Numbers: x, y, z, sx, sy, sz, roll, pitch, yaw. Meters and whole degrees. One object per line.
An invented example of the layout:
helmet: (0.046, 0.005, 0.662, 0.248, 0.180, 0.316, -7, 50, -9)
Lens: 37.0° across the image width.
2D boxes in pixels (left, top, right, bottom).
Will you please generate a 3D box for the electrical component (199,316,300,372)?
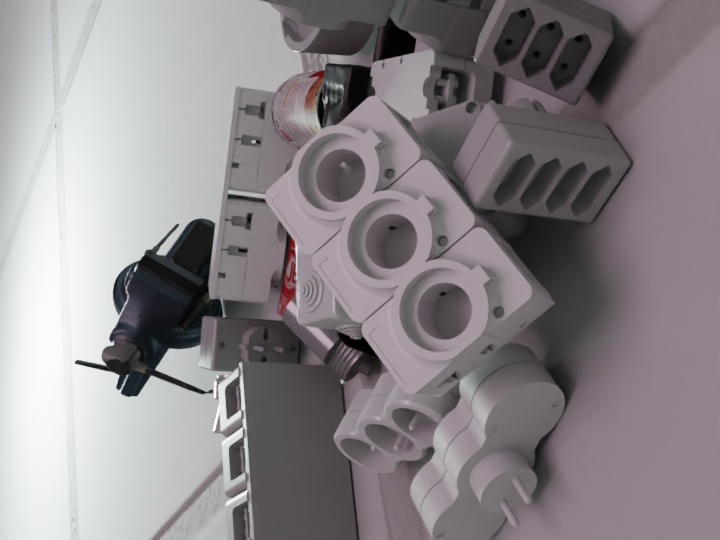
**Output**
electrical component: (-0.091, 0.068, 0.959, 0.076, 0.083, 0.047, 2, 87, 63)

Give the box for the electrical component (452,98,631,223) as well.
electrical component: (0.096, -0.072, 0.616, 0.047, 0.083, 0.075, -62, 35, 37)

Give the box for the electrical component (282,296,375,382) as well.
electrical component: (-0.019, 0.052, 0.850, 0.081, 0.043, 0.043, 44, 131, 18)

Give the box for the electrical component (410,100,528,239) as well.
electrical component: (0.042, -0.052, 0.687, 0.113, 0.057, 0.078, -16, 66, 21)

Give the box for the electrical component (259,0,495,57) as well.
electrical component: (0.012, -0.199, 0.689, 0.060, 0.186, 0.105, -65, 33, 33)

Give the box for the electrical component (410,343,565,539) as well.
electrical component: (0.082, 0.120, 0.646, 0.073, 0.052, 0.138, 60, 136, 49)

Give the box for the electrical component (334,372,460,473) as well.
electrical component: (0.036, 0.087, 0.742, 0.073, 0.052, 0.138, -60, 10, -31)

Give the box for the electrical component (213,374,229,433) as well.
electrical component: (-0.120, 0.131, 1.047, 0.045, 0.045, 0.055, -19, 68, 61)

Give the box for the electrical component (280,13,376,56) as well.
electrical component: (-0.017, -0.229, 0.892, 0.108, 0.060, 0.108, -18, 69, 61)

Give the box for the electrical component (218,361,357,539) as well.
electrical component: (-0.062, 0.157, 0.879, 0.062, 0.089, 0.150, -40, 51, 54)

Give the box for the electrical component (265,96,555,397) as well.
electrical component: (0.025, -0.013, 0.615, 0.089, 0.062, 0.150, -41, 70, 13)

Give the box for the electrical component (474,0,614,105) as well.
electrical component: (0.109, -0.144, 0.634, 0.076, 0.066, 0.047, -72, 6, -56)

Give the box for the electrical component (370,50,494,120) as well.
electrical component: (0.051, -0.119, 0.744, 0.089, 0.056, 0.050, 9, 94, 63)

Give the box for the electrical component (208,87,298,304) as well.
electrical component: (-0.098, -0.069, 0.989, 0.105, 0.060, 0.186, -142, 60, -79)

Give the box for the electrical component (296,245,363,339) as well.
electrical component: (0.000, 0.000, 0.778, 0.048, 0.100, 0.099, -17, 69, 48)
